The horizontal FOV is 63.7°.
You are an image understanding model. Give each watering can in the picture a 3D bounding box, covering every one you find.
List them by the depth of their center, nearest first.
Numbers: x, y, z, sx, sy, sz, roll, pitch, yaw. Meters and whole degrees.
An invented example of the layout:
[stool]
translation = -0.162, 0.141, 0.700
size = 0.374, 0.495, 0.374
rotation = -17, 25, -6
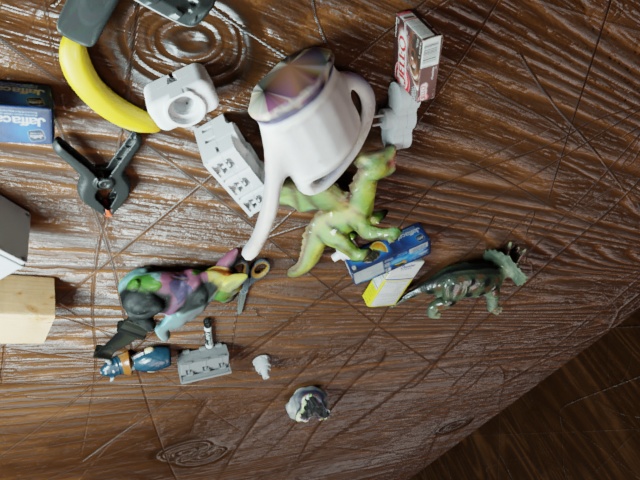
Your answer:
[watering can]
translation = -0.036, -0.144, 0.793
size = 0.351, 0.105, 0.220
rotation = -50, 138, -16

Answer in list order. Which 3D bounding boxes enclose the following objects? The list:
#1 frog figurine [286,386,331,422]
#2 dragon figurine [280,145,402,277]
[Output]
[frog figurine]
translation = -0.047, 0.539, 1.702
size = 0.138, 0.123, 0.158
rotation = -20, 180, -20
[dragon figurine]
translation = 0.003, -0.051, 1.021
size = 0.405, 0.125, 0.240
rotation = -32, 126, 31
